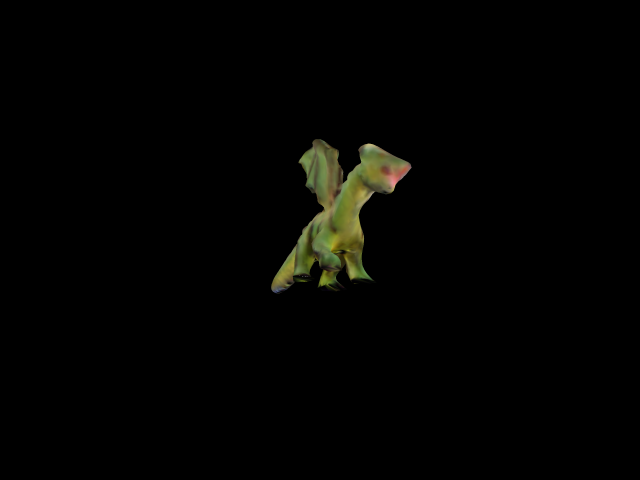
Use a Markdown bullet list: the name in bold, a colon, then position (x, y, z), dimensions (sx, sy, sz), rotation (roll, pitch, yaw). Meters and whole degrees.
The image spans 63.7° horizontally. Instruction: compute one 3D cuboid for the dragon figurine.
- **dragon figurine**: position (0.003, -0.043, 0.850), dimensions (0.122, 0.245, 0.407), rotation (8, -14, -31)
